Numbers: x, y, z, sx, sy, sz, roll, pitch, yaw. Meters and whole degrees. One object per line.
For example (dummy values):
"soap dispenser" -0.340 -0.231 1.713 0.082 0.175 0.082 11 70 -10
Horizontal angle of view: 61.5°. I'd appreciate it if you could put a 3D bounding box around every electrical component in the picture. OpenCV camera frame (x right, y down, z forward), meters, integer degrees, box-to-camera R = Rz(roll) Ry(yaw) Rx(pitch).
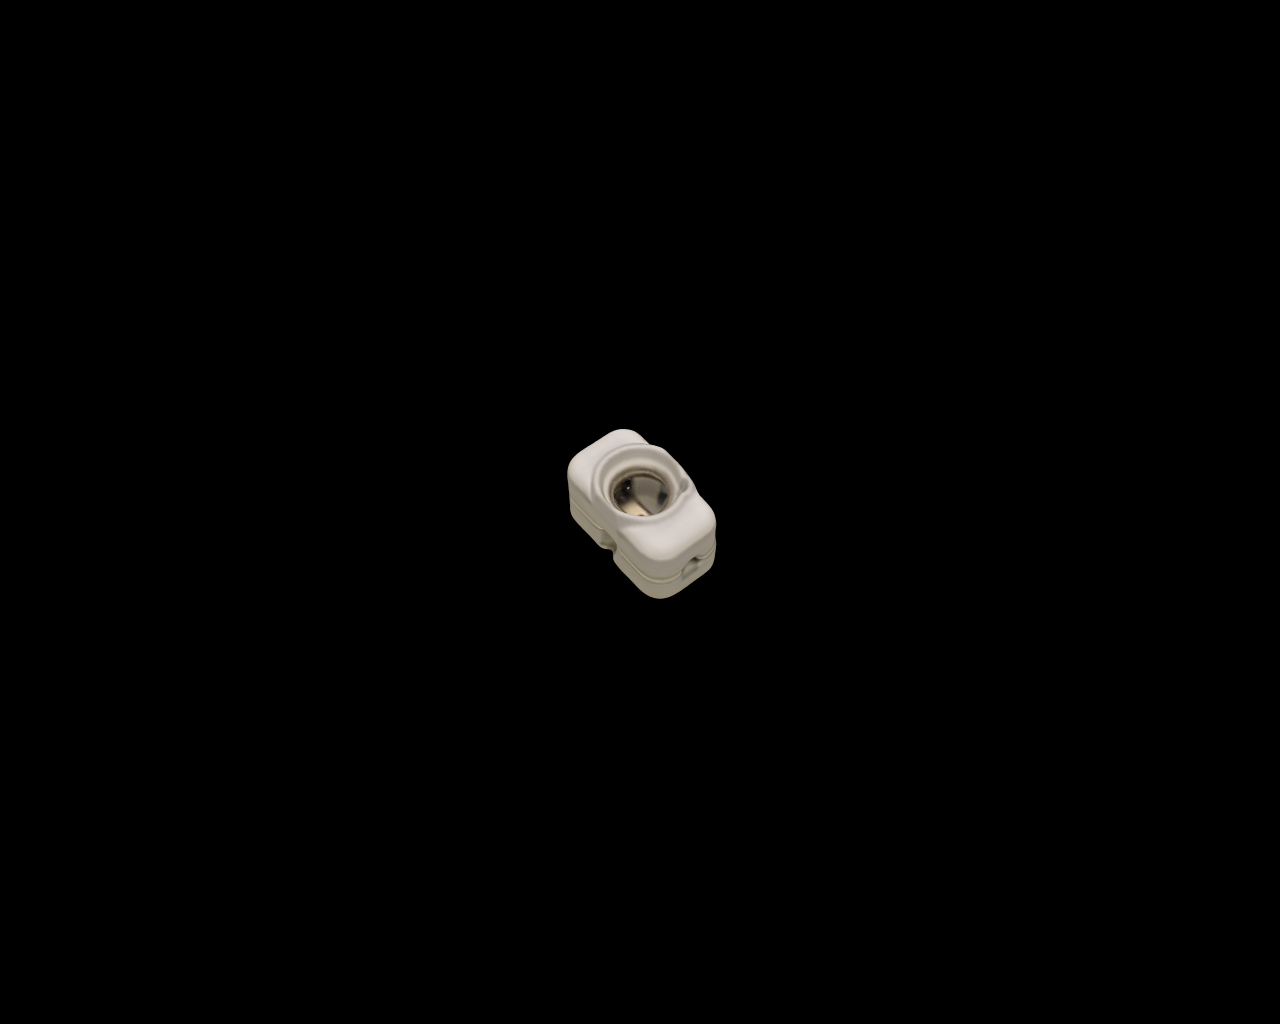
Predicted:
"electrical component" 0.001 -0.003 0.650 0.054 0.095 0.059 -33 -28 -20
